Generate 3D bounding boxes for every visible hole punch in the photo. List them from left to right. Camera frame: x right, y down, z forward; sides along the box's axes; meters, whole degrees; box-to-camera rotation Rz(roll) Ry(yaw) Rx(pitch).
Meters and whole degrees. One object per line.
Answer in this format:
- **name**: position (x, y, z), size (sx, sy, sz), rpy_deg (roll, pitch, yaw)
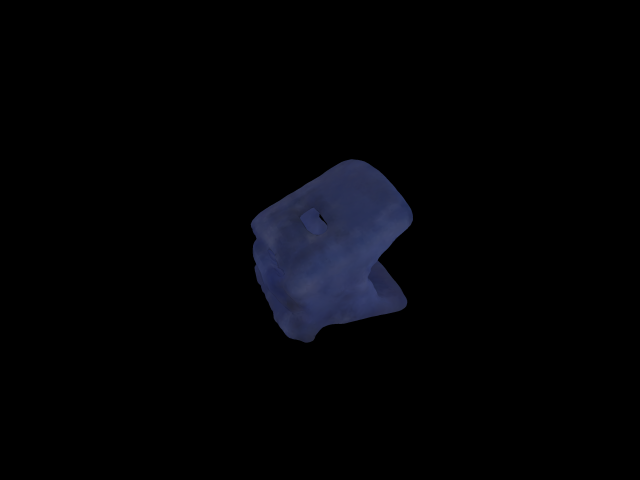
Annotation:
- **hole punch**: position (0.004, 0.001, 0.400), size (0.101, 0.091, 0.108), rpy_deg (-11, 32, -18)
